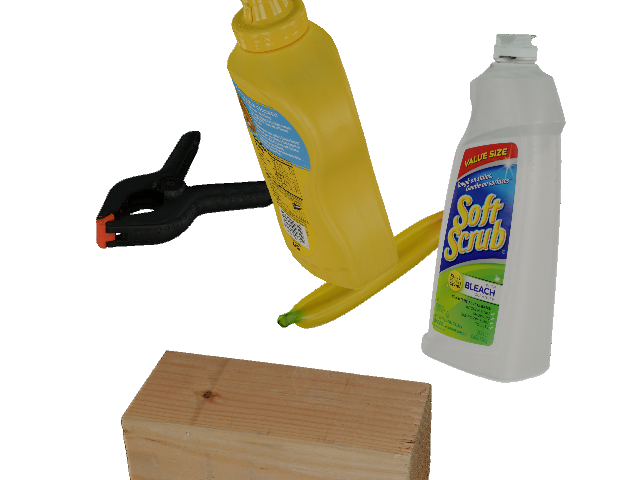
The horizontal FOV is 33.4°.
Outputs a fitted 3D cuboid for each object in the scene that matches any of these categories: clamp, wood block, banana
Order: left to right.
[{"bbox_3d":[-0.138,-0.046,0.969,0.171,0.039,0.120,-21,42,-33],"label":"clamp"},{"bbox_3d":[-0.028,0.151,0.779,0.206,0.090,0.090,6,30,14],"label":"wood block"},{"bbox_3d":[0.048,0.034,1.033,0.198,0.037,0.069,-34,0,-1],"label":"banana"}]

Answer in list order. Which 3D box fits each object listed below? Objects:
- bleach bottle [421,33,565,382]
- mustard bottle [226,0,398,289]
[{"bbox_3d":[0.132,-0.027,0.800,0.067,0.251,0.103,-8,16,-37],"label":"bleach bottle"},{"bbox_3d":[-0.011,-0.066,0.618,0.058,0.191,0.096,-31,40,-15],"label":"mustard bottle"}]
